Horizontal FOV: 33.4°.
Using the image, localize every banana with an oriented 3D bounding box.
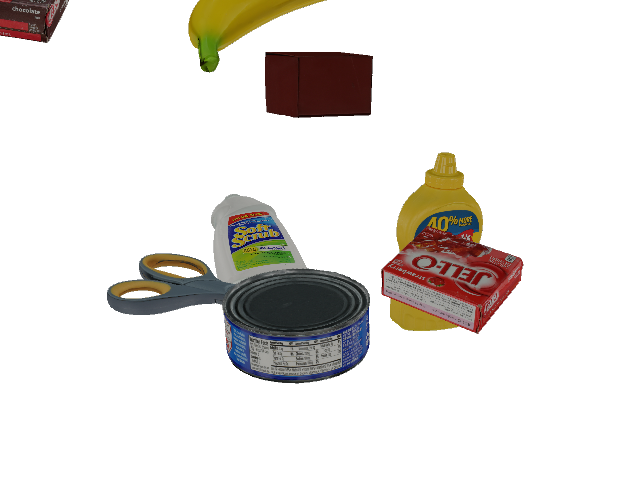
[{"bbox_3d":[-0.009,-0.154,0.659,0.197,0.070,0.037,-30,-28,-26],"label":"banana"}]

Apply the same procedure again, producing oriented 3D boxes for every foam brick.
[{"bbox_3d":[-0.001,-0.132,0.900,0.078,0.051,0.053,-6,16,-33],"label":"foam brick"}]

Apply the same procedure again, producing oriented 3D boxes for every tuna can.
[{"bbox_3d":[-0.014,0.049,0.623,0.086,0.034,0.086,-2,23,0],"label":"tuna can"}]

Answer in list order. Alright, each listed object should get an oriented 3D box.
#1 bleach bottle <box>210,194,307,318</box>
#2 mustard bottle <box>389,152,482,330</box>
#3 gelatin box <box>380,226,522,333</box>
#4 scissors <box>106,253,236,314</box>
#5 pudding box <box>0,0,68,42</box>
[{"bbox_3d":[-0.083,0.011,1.215,0.102,0.068,0.251,-7,28,-14],"label":"bleach bottle"},{"bbox_3d":[0.128,0.000,1.153,0.096,0.192,0.058,-4,19,-21],"label":"mustard bottle"},{"bbox_3d":[0.104,0.028,0.843,0.089,0.030,0.073,21,41,28],"label":"gelatin box"},{"bbox_3d":[-0.085,0.047,0.813,0.096,0.016,0.202,-26,31,-38],"label":"scissors"},{"bbox_3d":[-0.254,-0.208,0.874,0.090,0.039,0.113,9,36,-4],"label":"pudding box"}]
